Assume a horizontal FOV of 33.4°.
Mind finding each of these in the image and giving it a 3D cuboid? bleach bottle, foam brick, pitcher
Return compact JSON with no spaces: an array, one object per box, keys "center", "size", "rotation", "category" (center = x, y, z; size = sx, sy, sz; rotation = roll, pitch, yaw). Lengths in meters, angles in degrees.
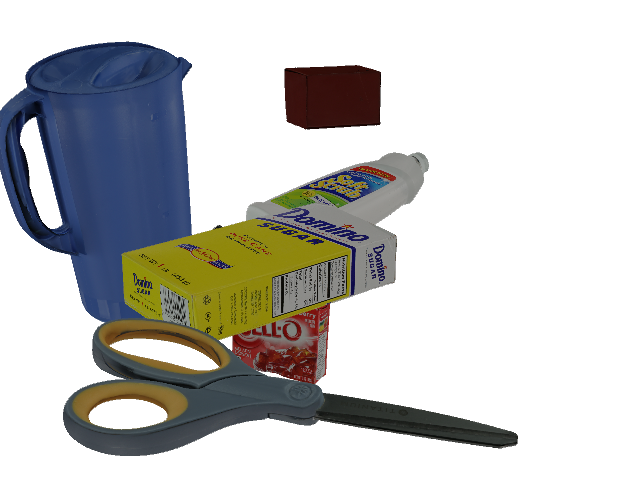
[{"center":[0.034,-0.052,1.314],"size":[0.250,0.068,0.103],"rotation":[-30,44,-34],"category":"bleach bottle"},{"center":[0.011,-0.134,0.995],"size":[0.078,0.051,0.053],"rotation":[-6,18,-22],"category":"foam brick"},{"center":[-0.187,-0.045,0.958],"size":[0.149,0.243,0.145],"rotation":[-1,28,5],"category":"pitcher"}]

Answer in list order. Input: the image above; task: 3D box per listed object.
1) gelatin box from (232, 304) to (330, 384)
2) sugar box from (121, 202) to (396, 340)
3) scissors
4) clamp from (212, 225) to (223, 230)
[{"center":[-0.037,0.085,0.976],"size":[0.089,0.073,0.030],"rotation":[11,18,23],"category":"gelatin box"},{"center":[-0.041,0.019,0.755],"size":[0.175,0.048,0.093],"rotation":[-19,30,-35],"category":"sugar box"},{"center":[-0.024,0.079,0.466],"size":[0.202,0.016,0.096],"rotation":[17,33,22],"category":"scissors"},{"center":[-0.150,0.034,1.154],"size":[0.120,0.039,0.171],"rotation":[-13,38,-7],"category":"clamp"}]
